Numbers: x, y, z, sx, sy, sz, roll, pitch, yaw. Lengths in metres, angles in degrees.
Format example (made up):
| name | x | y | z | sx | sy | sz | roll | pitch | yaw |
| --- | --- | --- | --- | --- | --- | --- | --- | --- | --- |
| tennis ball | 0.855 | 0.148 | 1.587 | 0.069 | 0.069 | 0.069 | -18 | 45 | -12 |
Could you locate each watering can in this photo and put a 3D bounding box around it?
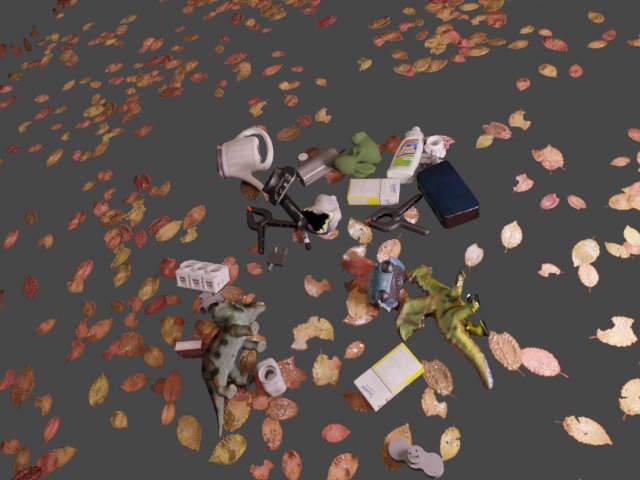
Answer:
| name | x | y | z | sx | sy | sz | roll | pitch | yaw |
| --- | --- | --- | --- | --- | --- | --- | --- | --- | --- |
| watering can | -0.288 | -0.285 | 1.974 | 0.224 | 0.102 | 0.355 | -10 | 62 | 7 |

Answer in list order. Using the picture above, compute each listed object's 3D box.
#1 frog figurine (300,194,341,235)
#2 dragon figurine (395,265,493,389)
| name | x | y | z | sx | sy | sz | roll | pitch | yaw |
| --- | --- | --- | --- | --- | --- | --- | --- | --- | --- |
| frog figurine | 0.005 | -0.089 | 1.777 | 0.137 | 0.121 | 0.162 | -12 | 18 | 16 |
| dragon figurine | 0.336 | 0.233 | 1.468 | 0.241 | 0.120 | 0.420 | -18 | 49 | 23 |
